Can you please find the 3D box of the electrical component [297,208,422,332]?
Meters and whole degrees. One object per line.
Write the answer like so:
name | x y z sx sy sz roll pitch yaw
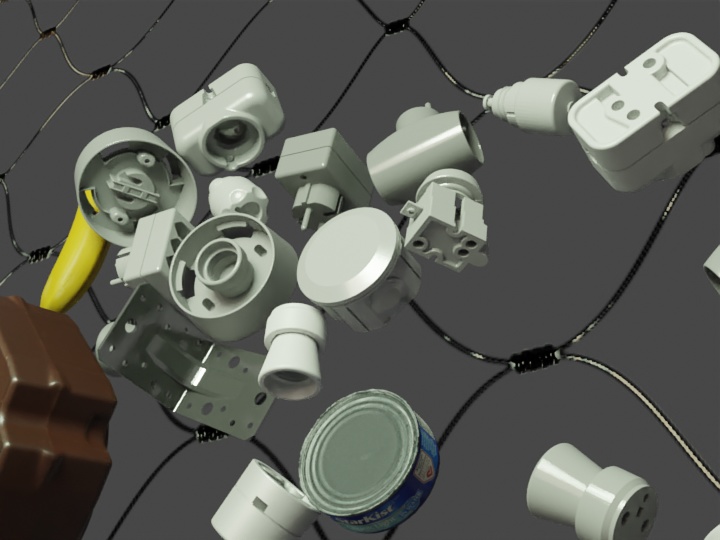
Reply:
electrical component | 0.000 0.000 0.764 0.080 0.051 0.080 -20 47 23

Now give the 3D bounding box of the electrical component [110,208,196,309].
electrical component | -0.177 -0.005 0.901 0.077 0.047 0.065 -15 49 27

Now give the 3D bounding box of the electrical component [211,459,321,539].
electrical component | -0.060 0.155 0.680 0.047 0.055 0.055 -52 43 -5

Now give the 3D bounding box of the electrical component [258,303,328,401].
electrical component | -0.046 0.057 0.756 0.045 0.045 0.055 -16 48 26

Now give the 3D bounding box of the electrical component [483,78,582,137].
electrical component | 0.124 -0.119 0.778 0.078 0.040 0.040 13 65 42

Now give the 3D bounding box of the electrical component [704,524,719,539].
electrical component | 0.193 0.147 0.506 0.045 0.045 0.055 -31 44 12

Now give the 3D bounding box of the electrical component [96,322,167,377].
electrical component | -0.173 0.062 0.844 0.055 0.045 0.045 -3 55 34

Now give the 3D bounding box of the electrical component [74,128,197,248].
electrical component | -0.198 -0.073 0.938 0.099 0.099 0.064 -41 36 1

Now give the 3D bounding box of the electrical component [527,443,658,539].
electrical component | 0.124 0.123 0.576 0.055 0.045 0.045 22 71 44

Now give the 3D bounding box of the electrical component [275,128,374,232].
electrical component | -0.030 -0.056 0.820 0.047 0.065 0.076 -9 52 31

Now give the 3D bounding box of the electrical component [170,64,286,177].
electrical component | -0.117 -0.129 0.953 0.095 0.053 0.059 -32 43 11

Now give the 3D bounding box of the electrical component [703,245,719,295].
electrical component | 0.243 0.002 0.588 0.077 0.044 0.079 -37 42 6

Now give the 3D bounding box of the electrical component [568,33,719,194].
electrical component | 0.192 -0.098 0.696 0.095 0.059 0.053 -36 42 7

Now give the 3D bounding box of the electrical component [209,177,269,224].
electrical component | -0.105 -0.058 0.894 0.043 0.043 0.062 -46 41 -5

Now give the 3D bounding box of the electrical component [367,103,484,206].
electrical component | 0.048 -0.096 0.812 0.077 0.044 0.079 -24 45 19

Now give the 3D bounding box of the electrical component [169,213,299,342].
electrical component | -0.098 0.006 0.839 0.099 0.064 0.099 -10 61 18

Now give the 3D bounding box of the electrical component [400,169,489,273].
electrical component | 0.061 -0.037 0.748 0.048 0.066 0.055 -53 19 44
